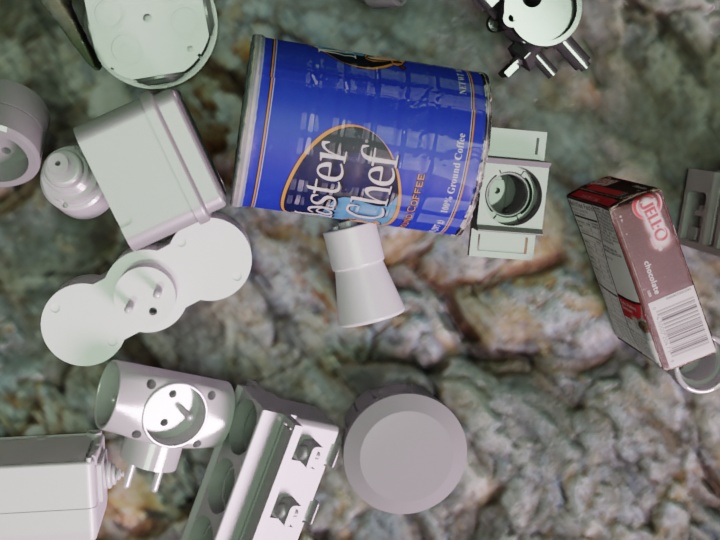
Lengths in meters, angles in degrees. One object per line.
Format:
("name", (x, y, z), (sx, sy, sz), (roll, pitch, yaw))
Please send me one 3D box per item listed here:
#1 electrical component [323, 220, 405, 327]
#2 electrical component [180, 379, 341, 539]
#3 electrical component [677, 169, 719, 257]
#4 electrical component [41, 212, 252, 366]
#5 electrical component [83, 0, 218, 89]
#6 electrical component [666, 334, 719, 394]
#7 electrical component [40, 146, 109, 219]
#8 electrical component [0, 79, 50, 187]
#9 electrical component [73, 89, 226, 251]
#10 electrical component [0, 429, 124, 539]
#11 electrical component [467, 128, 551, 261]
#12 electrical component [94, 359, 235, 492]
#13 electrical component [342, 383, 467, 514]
("electrical component", (0.000, 0.000, 0.692), (0.044, 0.044, 0.065), (-15, 95, -4))
("electrical component", (-0.065, 0.143, 0.694), (0.063, 0.079, 0.121), (17, 97, -31))
("electrical component", (0.315, -0.030, 0.691), (0.186, 0.105, 0.060), (6, 98, -8))
("electrical component", (-0.131, 0.013, 0.662), (0.138, 0.073, 0.052), (-28, 101, -2))
("electrical component", (-0.126, -0.150, 0.648), (0.080, 0.051, 0.080), (-1, 99, -7))
("electrical component", (0.222, 0.058, 0.724), (0.040, 0.046, 0.040), (-1, 99, -7))
("electrical component", (-0.172, -0.055, 0.647), (0.040, 0.078, 0.040), (0, 83, -2))
("electrical component", (-0.250, -0.084, 0.639), (0.138, 0.073, 0.052), (-11, 141, 11))
("electrical component", (-0.119, -0.062, 0.631), (0.057, 0.113, 0.078), (-25, 101, -3))
("electrical component", (-0.198, 0.140, 0.680), (0.096, 0.061, 0.061), (-2, 99, -6))
("electrical component", (0.090, -0.049, 0.683), (0.042, 0.064, 0.081), (5, 99, -8))
("electrical component", (-0.127, 0.101, 0.675), (0.077, 0.044, 0.079), (15, 95, -29))
("electrical component", (0.027, 0.115, 0.708), (0.080, 0.051, 0.080), (-1, 99, -7))
